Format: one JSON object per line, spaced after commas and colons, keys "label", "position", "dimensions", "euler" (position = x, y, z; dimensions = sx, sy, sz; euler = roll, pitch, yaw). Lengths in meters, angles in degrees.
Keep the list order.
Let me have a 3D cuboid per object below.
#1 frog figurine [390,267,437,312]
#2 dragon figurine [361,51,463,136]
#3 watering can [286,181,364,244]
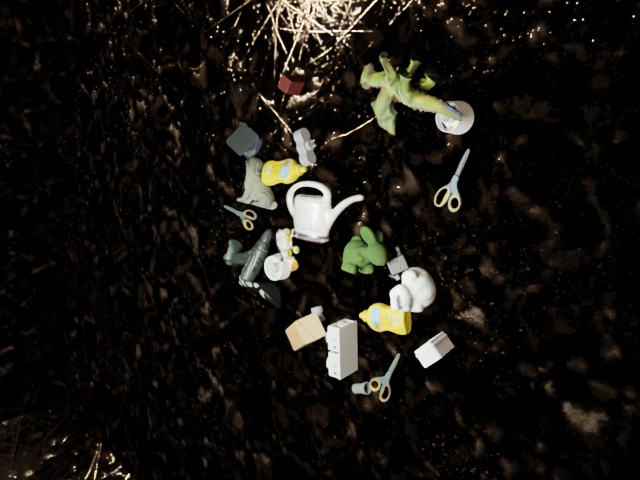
{"label": "frog figurine", "position": [0.288, 0.160, 1.616], "dimensions": [0.122, 0.160, 0.137], "euler": [0, 97, 38]}
{"label": "dragon figurine", "position": [0.257, -0.434, 1.609], "dimensions": [0.416, 0.123, 0.237], "euler": [56, 148, 23]}
{"label": "watering can", "position": [0.006, -0.093, 1.851], "dimensions": [0.349, 0.104, 0.222], "euler": [14, 107, 39]}
